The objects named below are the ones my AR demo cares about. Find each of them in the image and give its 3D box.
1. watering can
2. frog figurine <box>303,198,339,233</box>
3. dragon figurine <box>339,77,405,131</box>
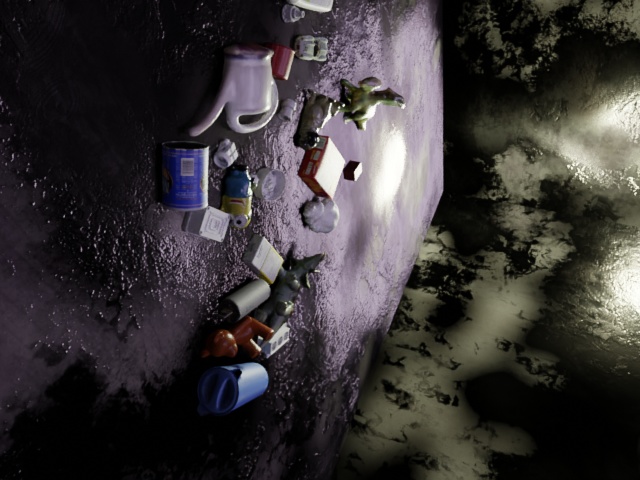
[{"bbox_3d":[-0.203,-0.372,1.275,0.352,0.104,0.221,-33,130,-56],"label":"watering can"},{"bbox_3d":[0.006,-0.095,1.887,0.138,0.123,0.157,-53,165,-7],"label":"frog figurine"},{"bbox_3d":[0.207,-0.518,1.985,0.406,0.243,0.123,32,68,-64],"label":"dragon figurine"}]
